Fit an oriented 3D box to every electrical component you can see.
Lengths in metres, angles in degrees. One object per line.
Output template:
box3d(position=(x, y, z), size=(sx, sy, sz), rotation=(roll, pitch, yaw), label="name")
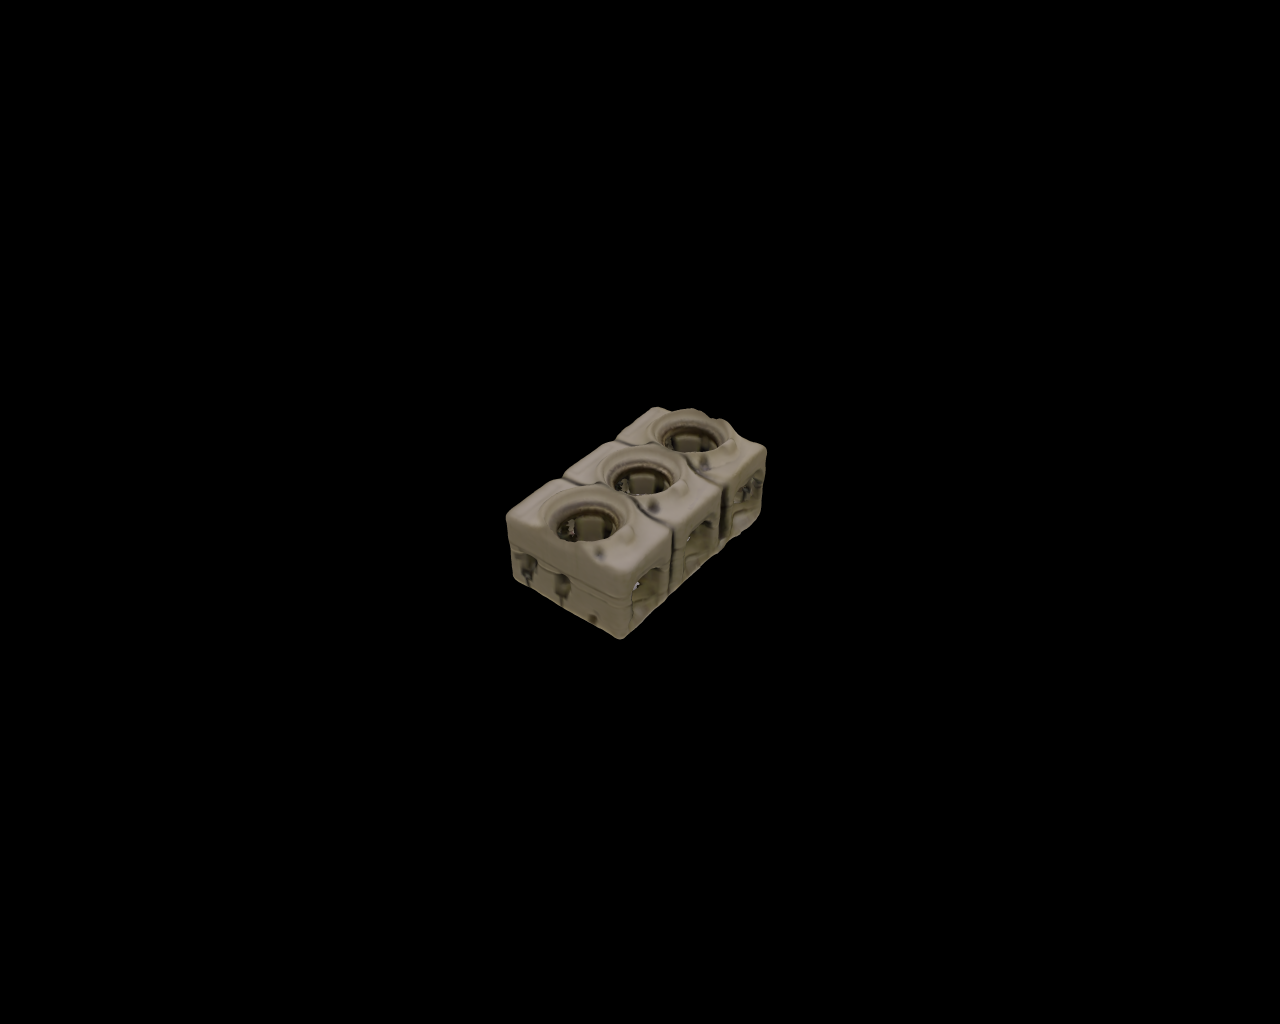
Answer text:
box3d(position=(0.001, -0.003, 0.650), size=(0.089, 0.061, 0.150), rotation=(25, 45, 28), label="electrical component")
